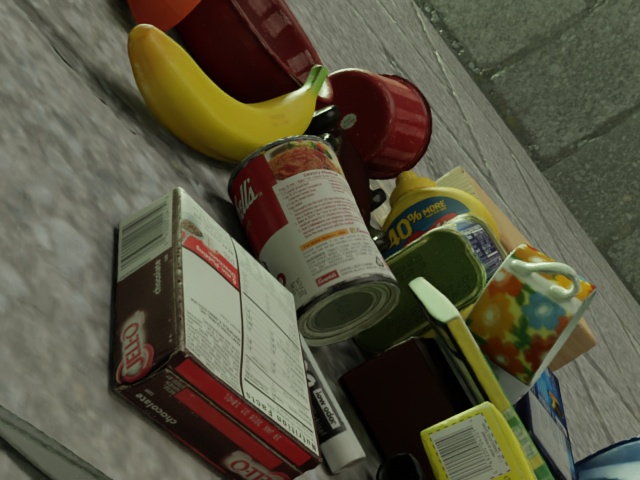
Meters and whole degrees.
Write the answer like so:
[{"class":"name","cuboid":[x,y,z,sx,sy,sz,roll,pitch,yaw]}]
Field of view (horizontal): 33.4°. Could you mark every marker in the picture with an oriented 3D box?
[{"class":"marker","cuboid":[-0.012,0.062,0.547,0.121,0.020,0.020,62,17,19]}]

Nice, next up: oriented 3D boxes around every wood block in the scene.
[{"class":"wood block","cuboid":[0.153,0.040,0.953,0.205,0.090,0.091,41,22,-42]}]

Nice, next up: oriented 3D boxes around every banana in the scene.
[{"class":"banana","cuboid":[-0.055,-0.081,0.639,0.197,0.037,0.069,-4,95,-62]}]

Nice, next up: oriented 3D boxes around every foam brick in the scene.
[{"class":"foam brick","cuboid":[0.058,0.101,0.617,0.078,0.051,0.053,60,16,16]}]

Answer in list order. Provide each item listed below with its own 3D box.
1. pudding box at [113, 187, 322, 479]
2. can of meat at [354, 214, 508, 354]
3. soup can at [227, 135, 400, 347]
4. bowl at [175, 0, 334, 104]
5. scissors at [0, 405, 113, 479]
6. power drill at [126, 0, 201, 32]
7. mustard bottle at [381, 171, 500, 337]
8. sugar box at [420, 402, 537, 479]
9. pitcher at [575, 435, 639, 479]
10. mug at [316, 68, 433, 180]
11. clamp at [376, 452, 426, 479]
[{"class":"pudding box","cuboid":[-0.045,0.042,0.457,0.090,0.039,0.113,46,20,-33]},{"class":"can of meat","cuboid":[0.068,0.030,0.703,0.057,0.102,0.083,58,18,6]},{"class":"soup can","cuboid":[-0.004,0.001,0.604,0.068,0.069,0.102,31,30,-57]},{"class":"bowl","cuboid":[-0.058,-0.151,0.770,0.162,0.055,0.162,50,17,-21]},{"class":"scissors","cuboid":[-0.025,0.106,0.373,0.201,0.016,0.096,53,43,-9]},{"class":"power drill","cuboid":[-0.145,-0.202,0.612,0.187,0.057,0.184,42,21,-41]},{"class":"mustard bottle","cuboid":[0.093,0.016,0.810,0.058,0.096,0.192,39,23,-43]},{"class":"sugar box","cuboid":[0.102,0.165,0.553,0.176,0.048,0.093,67,1,-51]},{"class":"pitcher","cuboid":[0.241,0.262,0.724,0.243,0.145,0.149,60,34,1]},{"class":"mug","cuboid":[0.028,-0.104,0.898,0.117,0.093,0.081,29,12,22]},{"class":"clamp","cuboid":[0.061,0.187,0.478,0.210,0.036,0.164,59,14,9]}]
